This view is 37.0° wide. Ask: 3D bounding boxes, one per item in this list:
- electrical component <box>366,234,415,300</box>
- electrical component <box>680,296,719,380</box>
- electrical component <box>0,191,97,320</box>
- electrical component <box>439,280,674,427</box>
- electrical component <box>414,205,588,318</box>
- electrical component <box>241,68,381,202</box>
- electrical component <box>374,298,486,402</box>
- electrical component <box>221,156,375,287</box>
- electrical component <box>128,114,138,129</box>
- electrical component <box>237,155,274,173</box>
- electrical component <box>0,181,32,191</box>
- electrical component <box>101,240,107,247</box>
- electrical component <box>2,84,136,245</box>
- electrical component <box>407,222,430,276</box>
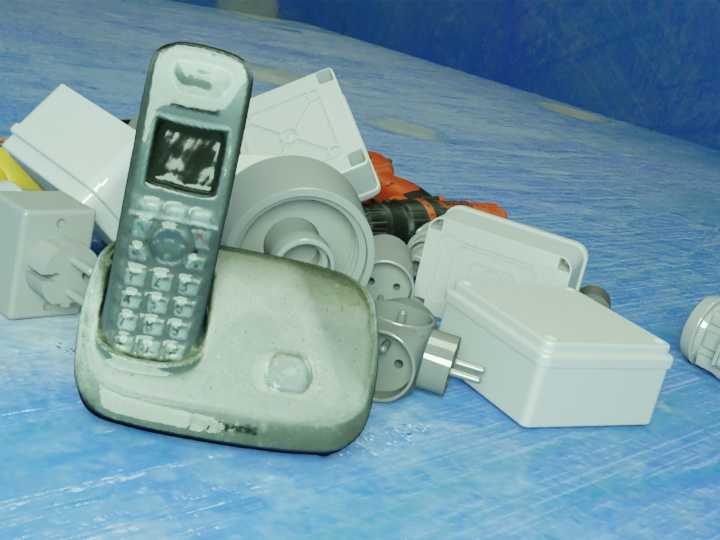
[{"bbox_3d":[0.000,0.000,0.789,0.079,0.044,0.077,13,16,-2],"label":"electrical component"},{"bbox_3d":[0.283,0.054,0.818,0.078,0.058,0.057,-3,26,-45],"label":"electrical component"},{"bbox_3d":[-0.175,-0.003,0.613,0.077,0.065,0.047,27,20,39],"label":"electrical component"},{"bbox_3d":[0.121,0.053,0.687,0.109,0.056,0.109,4,18,-31],"label":"electrical component"},{"bbox_3d":[0.105,0.005,0.801,0.113,0.078,0.057,19,20,20],"label":"electrical component"},{"bbox_3d":[-0.052,-0.098,0.901,0.109,0.056,0.108,-21,61,2],"label":"electrical component"},{"bbox_3d":[0.036,0.051,0.643,0.079,0.044,0.077,17,16,10],"label":"electrical component"},{"bbox_3d":[-0.042,-0.013,0.694,0.108,0.108,0.060,8,23,-20],"label":"electrical component"},{"bbox_3d":[-0.130,-0.096,0.843,0.077,0.044,0.079,23,18,41],"label":"electrical component"},{"bbox_3d":[-0.065,-0.038,0.768,0.050,0.055,0.089,0,48,-16],"label":"electrical component"},{"bbox_3d":[-0.222,-0.032,0.720,0.048,0.048,0.062,22,5,28],"label":"electrical component"},{"bbox_3d":[-0.160,-0.042,0.767,0.043,0.062,0.043,13,16,-4],"label":"electrical component"},{"bbox_3d":[-0.170,-0.062,0.701,0.113,0.057,0.078,32,-16,37],"label":"electrical component"},{"bbox_3d":[0.057,-0.012,0.882,0.048,0.048,0.062,19,24,19],"label":"electrical component"}]
